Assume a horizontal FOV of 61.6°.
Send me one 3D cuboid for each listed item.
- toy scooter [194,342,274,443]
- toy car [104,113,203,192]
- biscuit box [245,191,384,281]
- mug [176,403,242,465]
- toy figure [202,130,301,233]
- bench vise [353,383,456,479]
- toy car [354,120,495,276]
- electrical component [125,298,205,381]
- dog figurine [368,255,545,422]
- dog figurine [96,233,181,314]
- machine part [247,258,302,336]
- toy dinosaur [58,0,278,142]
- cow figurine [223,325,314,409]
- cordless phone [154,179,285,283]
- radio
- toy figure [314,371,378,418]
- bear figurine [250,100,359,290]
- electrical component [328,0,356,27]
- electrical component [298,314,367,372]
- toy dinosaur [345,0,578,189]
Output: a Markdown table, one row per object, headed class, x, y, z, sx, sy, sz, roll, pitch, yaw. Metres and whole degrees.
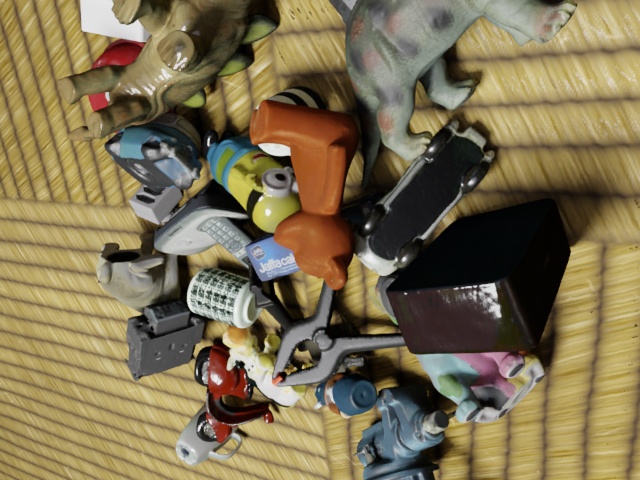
| class | x | y | z | sx | sy | sz | roll | pitch | yaw |
| --- | --- | --- | --- | --- | --- | --- | --- | --- | --- |
| toy scooter | -0.147 | 0.268 | 0.936 | 0.135 | 0.075 | 0.183 | 2 | 100 | 5 |
| toy car | -0.229 | -0.137 | 0.784 | 0.162 | 0.103 | 0.109 | 5 | 150 | 43 |
| biscuit box | -0.001 | -0.002 | 0.729 | 0.203 | 0.063 | 0.059 | -20 | 100 | 26 |
| mug | -0.207 | 0.370 | 0.998 | 0.110 | 0.107 | 0.080 | 34 | 125 | 15 |
| toy figure | -0.090 | -0.083 | 0.728 | 0.180 | 0.082 | 0.089 | 38 | 144 | 32 |
| bench vise | 0.134 | 0.332 | 0.752 | 0.223 | 0.129 | 0.241 | -43 | 52 | 43 |
| toy car | 0.118 | -0.047 | 0.628 | 0.073 | 0.056 | 0.201 | 40 | 96 | 0 |
| electrical component | -0.257 | 0.158 | 0.886 | 0.058 | 0.115 | 0.134 | 46 | 134 | 32 |
| dog figurine | 0.160 | 0.111 | 0.681 | 0.108 | 0.191 | 0.219 | -49 | 53 | 13 |
| dog figurine | -0.297 | 0.101 | 0.897 | 0.121 | 0.172 | 0.190 | 17 | 112 | 35 |
| machine part | -0.070 | 0.094 | 0.807 | 0.039 | 0.084 | 0.138 | -30 | 127 | 2 |
| toy dinosaur | -0.151 | -0.241 | 0.639 | 0.471 | 0.198 | 0.105 | -28 | 97 | 29 |
| cow figurine | -0.094 | 0.206 | 0.881 | 0.167 | 0.068 | 0.098 | 37 | 132 | 2 |
| cordless phone | -0.147 | 0.012 | 0.833 | 0.146 | 0.089 | 0.184 | -32 | 112 | 35 |
| radio | 0.172 | 0.032 | 0.560 | 0.131 | 0.229 | 0.073 | -14 | 102 | 36 |
| toy figure | 0.035 | 0.233 | 0.808 | 0.058 | 0.064 | 0.154 | 49 | 155 | -2 |
| bear figurine | -0.020 | -0.047 | 0.608 | 0.132 | 0.120 | 0.195 | 6 | 98 | -13 |
| electrical component | 0.063 | -0.262 | 0.603 | 0.075 | 0.048 | 0.119 | -38 | 88 | 36 |
| electrical component | 0.016 | 0.158 | 0.816 | 0.102 | 0.045 | 0.078 | -19 | 107 | 34 |
| toy dinosaur | 0.100 | -0.215 | 0.534 | 0.192 | 0.131 | 0.405 | 45 | 129 | -4 |
